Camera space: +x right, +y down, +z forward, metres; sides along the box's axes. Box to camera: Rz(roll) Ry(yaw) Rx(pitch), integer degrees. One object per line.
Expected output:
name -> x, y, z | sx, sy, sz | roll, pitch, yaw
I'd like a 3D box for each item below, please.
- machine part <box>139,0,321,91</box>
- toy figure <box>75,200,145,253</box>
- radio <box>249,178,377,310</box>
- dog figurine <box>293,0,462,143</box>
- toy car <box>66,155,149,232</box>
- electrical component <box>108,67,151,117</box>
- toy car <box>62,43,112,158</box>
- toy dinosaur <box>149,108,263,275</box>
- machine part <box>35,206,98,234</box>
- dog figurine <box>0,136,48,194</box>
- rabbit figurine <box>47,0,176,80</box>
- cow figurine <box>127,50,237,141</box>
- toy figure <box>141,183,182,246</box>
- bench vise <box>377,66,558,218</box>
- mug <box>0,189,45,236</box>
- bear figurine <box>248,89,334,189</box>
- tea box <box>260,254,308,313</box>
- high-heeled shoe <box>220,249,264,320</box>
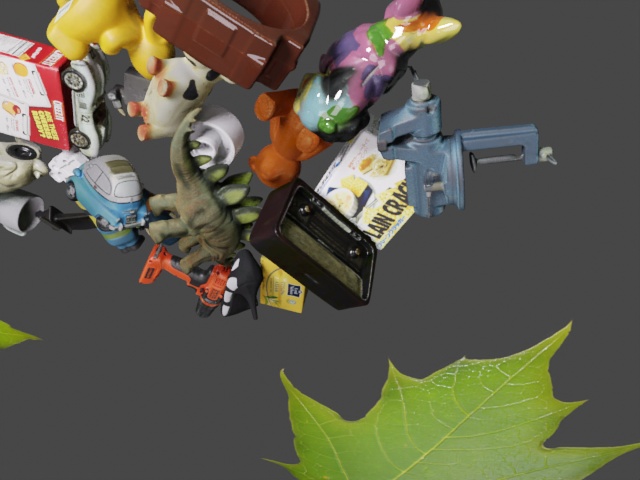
machine part -> -0.108, -0.297, 0.684 | 0.201, 0.201, 0.087 | 29, 136, -17
toy figure -> -0.413, -0.050, 1.065 | 0.082, 0.089, 0.179 | -34, 127, -17
radio -> -0.002, 0.010, 0.910 | 0.073, 0.131, 0.229 | -19, 132, 41
dog figurine -> 0.078, -0.243, 0.725 | 0.108, 0.191, 0.219 | 40, 144, -18
toy car -> -0.364, -0.093, 0.935 | 0.162, 0.109, 0.102 | 45, 127, 25
electrical component -> -0.295, -0.238, 0.890 | 0.102, 0.045, 0.078 | 20, 136, -8
toy car -> -0.382, -0.229, 0.894 | 0.056, 0.073, 0.201 | 15, 135, -6
toy dinosaur -> -0.203, -0.056, 0.962 | 0.199, 0.105, 0.470 | -18, 154, -2
machine part -> -0.514, -0.042, 1.121 | 0.139, 0.039, 0.084 | -1, 150, 8
dog figurine -> -0.606, -0.105, 1.010 | 0.172, 0.121, 0.190 | 31, 123, 6
rabbit figurine -> -0.278, -0.313, 0.787 | 0.162, 0.122, 0.173 | -28, 138, 21
cow figurine -> -0.198, -0.235, 0.813 | 0.195, 0.127, 0.085 | -46, 69, 39
toy figure -> -0.336, -0.054, 1.067 | 0.058, 0.064, 0.154 | 12, 144, 51
bench vise -> 0.208, -0.135, 0.776 | 0.241, 0.129, 0.223 | -3, 118, 13
mug -> -0.641, -0.064, 1.111 | 0.107, 0.081, 0.109 | 24, 134, 3
bear figurine -> -0.063, -0.148, 0.878 | 0.120, 0.132, 0.195 | 41, 127, 2
tea box -> -0.070, 0.073, 1.116 | 0.098, 0.068, 0.169 | 13, 140, 6
high-heeled shoe -> -0.173, 0.084, 1.122 | 0.086, 0.249, 0.145 | -14, 98, -23
